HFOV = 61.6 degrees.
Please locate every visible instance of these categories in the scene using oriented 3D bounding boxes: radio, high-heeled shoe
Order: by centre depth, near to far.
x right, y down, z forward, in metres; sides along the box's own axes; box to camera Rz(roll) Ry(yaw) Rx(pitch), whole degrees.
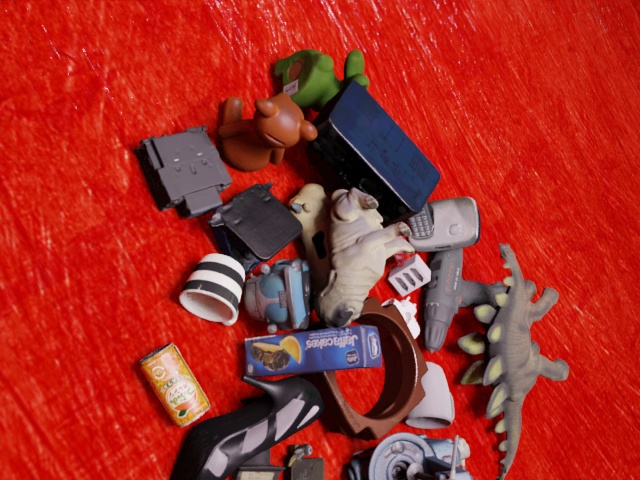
[{"bbox_3d":[-0.101,0.293,0.747,0.145,0.086,0.248,35,85,-28],"label":"high-heeled shoe"},{"bbox_3d":[0.090,-0.139,0.897,0.229,0.073,0.131,44,50,-13],"label":"radio"}]

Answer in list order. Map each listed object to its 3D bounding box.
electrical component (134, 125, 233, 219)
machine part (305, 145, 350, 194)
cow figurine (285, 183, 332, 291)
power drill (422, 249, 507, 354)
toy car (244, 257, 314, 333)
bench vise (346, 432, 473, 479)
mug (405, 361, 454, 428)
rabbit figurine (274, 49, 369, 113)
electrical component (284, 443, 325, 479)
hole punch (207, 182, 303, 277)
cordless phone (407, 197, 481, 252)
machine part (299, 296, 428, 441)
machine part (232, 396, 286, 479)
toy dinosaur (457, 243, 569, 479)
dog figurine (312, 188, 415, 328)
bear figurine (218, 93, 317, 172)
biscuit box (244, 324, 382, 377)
[{"bbox_3d":[-0.207,-0.102,0.837,0.115,0.058,0.134,-26,89,-35],"label":"electrical component"},{"bbox_3d":[0.059,-0.160,0.968,0.179,0.056,0.179,12,67,-31],"label":"machine part"},{"bbox_3d":[-0.002,-0.003,0.931,0.127,0.085,0.195,-6,81,-39],"label":"cow figurine"},{"bbox_3d":[0.294,0.134,1.095,0.207,0.086,0.232,17,65,-22],"label":"power drill"},{"bbox_3d":[-0.066,0.081,0.837,0.103,0.161,0.109,-5,94,4],"label":"toy car"},{"bbox_3d":[0.167,0.360,0.838,0.224,0.240,0.129,7,74,-16],"label":"bench vise"},{"bbox_3d":[0.205,0.281,0.978,0.109,0.081,0.107,21,55,-26],"label":"mug"},{"bbox_3d":[0.019,-0.292,1.013,0.170,0.159,0.121,16,55,-46],"label":"rabbit figurine"},{"bbox_3d":[-0.024,0.362,0.814,0.078,0.045,0.102,17,66,-28],"label":"electrical component"},{"bbox_3d":[-0.109,-0.015,0.862,0.116,0.092,0.142,48,54,2],"label":"hole punch"},{"bbox_3d":[0.229,-0.072,1.051,0.089,0.147,0.184,-51,125,-48],"label":"cordless phone"},{"bbox_3d":[0.072,0.213,0.905,0.201,0.087,0.201,-28,93,-37],"label":"machine part"},{"bbox_3d":[-0.092,0.303,0.794,0.084,0.039,0.139,8,72,-23],"label":"machine part"},{"bbox_3d":[0.369,0.240,1.041,0.198,0.105,0.470,-11,95,-21],"label":"toy dinosaur"},{"bbox_3d":[0.033,0.027,0.851,0.190,0.173,0.121,-44,144,-7],"label":"dog figurine"},{"bbox_3d":[-0.086,-0.189,0.861,0.120,0.196,0.132,21,63,-24],"label":"bear figurine"},{"bbox_3d":[-0.013,0.164,0.787,0.062,0.203,0.059,23,59,-58],"label":"biscuit box"}]
